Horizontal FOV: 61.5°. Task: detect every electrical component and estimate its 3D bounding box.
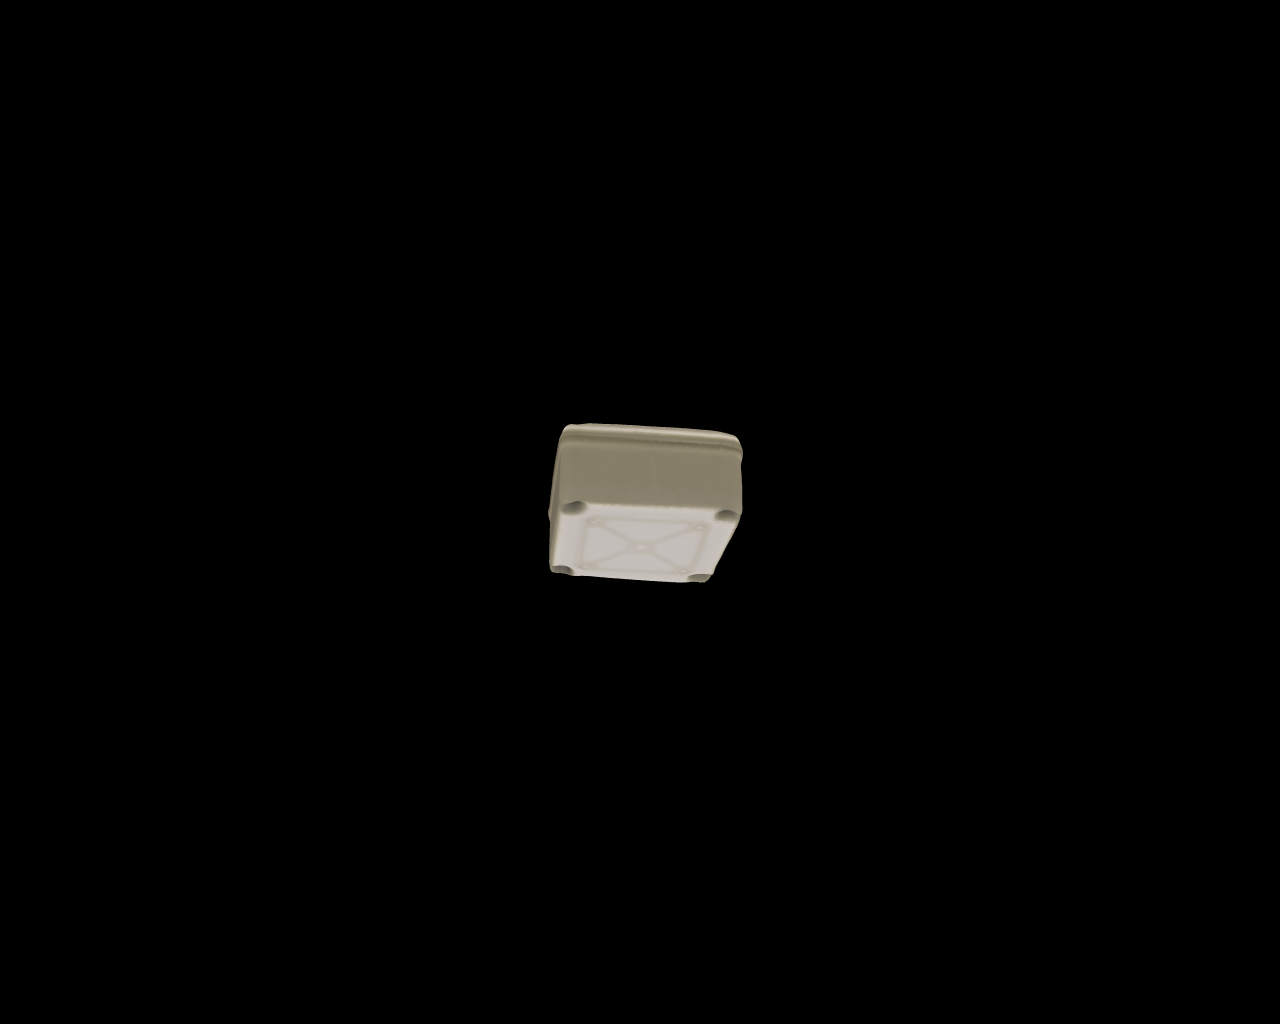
[{"bbox_3d":[0.001,-0.003,0.650,0.109,0.056,0.108,4,-28,-7],"label":"electrical component"}]
